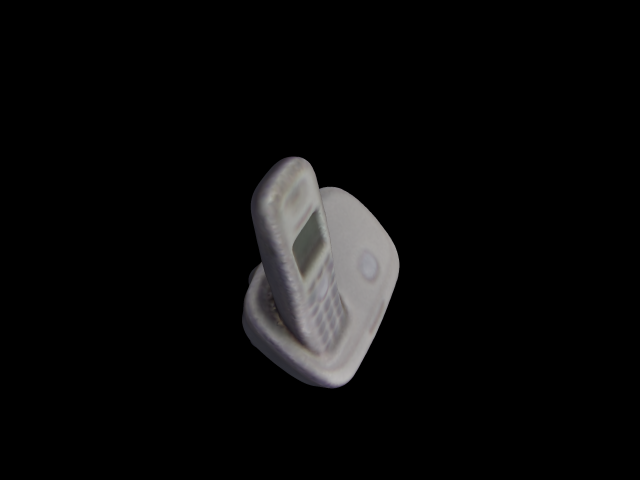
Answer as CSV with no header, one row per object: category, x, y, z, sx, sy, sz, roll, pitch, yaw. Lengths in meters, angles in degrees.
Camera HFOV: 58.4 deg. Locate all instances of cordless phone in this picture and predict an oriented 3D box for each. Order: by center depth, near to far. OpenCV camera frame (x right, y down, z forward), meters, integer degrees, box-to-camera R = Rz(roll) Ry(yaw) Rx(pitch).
cordless phone,0.004,0.001,0.400,0.094,0.185,0.148,17,51,14
